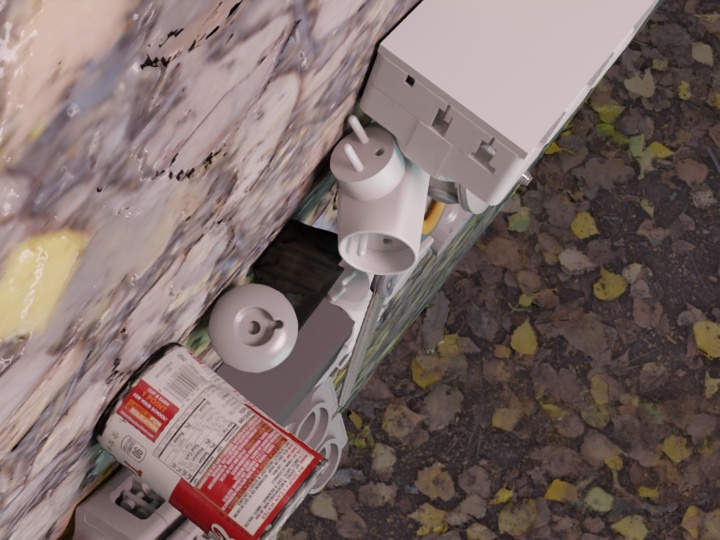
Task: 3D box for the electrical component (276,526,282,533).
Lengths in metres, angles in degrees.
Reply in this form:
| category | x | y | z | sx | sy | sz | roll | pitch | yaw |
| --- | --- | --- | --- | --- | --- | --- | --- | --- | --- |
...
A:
| category | x | y | z | sx | sy | sz | roll | pitch | yaw |
| --- | --- | --- | --- | --- | --- | --- | --- | --- | --- |
| electrical component | -0.101 | 0.168 | 0.828 | 0.099 | 0.099 | 0.064 | -49 | 179 | -28 |

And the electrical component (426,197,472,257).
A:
| category | x | y | z | sx | sy | sz | roll | pitch | yaw |
| --- | --- | --- | --- | --- | --- | --- | --- | --- | --- |
| electrical component | 0.076 | -0.056 | 1.052 | 0.080 | 0.051 | 0.080 | -51 | 174 | -8 |

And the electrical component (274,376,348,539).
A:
| category | x | y | z | sx | sy | sz | roll | pitch | yaw |
| --- | --- | --- | --- | --- | --- | --- | --- | --- | --- |
| electrical component | -0.089 | 0.179 | 0.937 | 0.186 | 0.060 | 0.105 | -49 | 146 | -30 |

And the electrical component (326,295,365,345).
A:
| category | x | y | z | sx | sy | sz | roll | pitch | yaw |
| --- | --- | --- | --- | --- | --- | --- | --- | --- | --- |
| electrical component | -0.010 | 0.034 | 0.963 | 0.043 | 0.043 | 0.081 | -56 | 173 | 29 |

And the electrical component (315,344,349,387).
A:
| category | x | y | z | sx | sy | sz | roll | pitch | yaw |
| --- | --- | --- | --- | --- | --- | --- | --- | --- | --- |
| electrical component | -0.054 | 0.083 | 0.900 | 0.076 | 0.047 | 0.066 | -53 | 174 | 5 |

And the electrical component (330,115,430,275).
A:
| category | x | y | z | sx | sy | sz | roll | pitch | yaw |
| --- | --- | --- | --- | --- | --- | --- | --- | --- | --- |
| electrical component | 0.008 | -0.050 | 0.582 | 0.079 | 0.043 | 0.077 | 55 | 37 | -49 |

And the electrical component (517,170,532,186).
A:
| category | x | y | z | sx | sy | sz | roll | pitch | yaw |
| --- | --- | --- | --- | --- | --- | --- | --- | --- | --- |
| electrical component | 0.120 | -0.103 | 0.964 | 0.043 | 0.081 | 0.043 | -52 | 174 | -8 |

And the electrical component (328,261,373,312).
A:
| category | x | y | z | sx | sy | sz | roll | pitch | yaw |
| --- | --- | --- | --- | --- | --- | --- | --- | --- | --- |
| electrical component | 0.000 | 0.000 | 0.841 | 0.077 | 0.044 | 0.079 | -57 | 173 | 37 |

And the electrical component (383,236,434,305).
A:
| category | x | y | z | sx | sy | sz | roll | pitch | yaw |
| --- | --- | --- | --- | --- | --- | --- | --- | --- | --- |
| electrical component | 0.017 | -0.003 | 0.930 | 0.077 | 0.047 | 0.065 | -45 | 170 | -50 |

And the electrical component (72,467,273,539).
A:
| category | x | y | z | sx | sy | sz | roll | pitch | yaw |
| --- | --- | --- | --- | --- | --- | --- | --- | --- | --- |
| electrical component | -0.126 | 0.221 | 0.675 | 0.060 | 0.105 | 0.186 | -41 | 151 | -48 |

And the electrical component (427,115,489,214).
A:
| category | x | y | z | sx | sy | sz | roll | pitch | yaw |
| --- | --- | --- | --- | --- | --- | --- | --- | --- | --- |
| electrical component | 0.073 | -0.083 | 0.757 | 0.080 | 0.051 | 0.080 | -44 | 143 | -47 |

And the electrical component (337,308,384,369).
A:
| category | x | y | z | sx | sy | sz | roll | pitch | yaw |
| --- | --- | --- | --- | --- | --- | --- | --- | --- | --- |
| electrical component | -0.018 | 0.059 | 1.049 | 0.081 | 0.042 | 0.064 | -56 | 171 | 24 |

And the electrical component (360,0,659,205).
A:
| category | x | y | z | sx | sy | sz | roll | pitch | yaw |
| --- | --- | --- | --- | --- | --- | --- | --- | --- | --- |
| electrical component | 0.080 | -0.117 | 0.565 | 0.150 | 0.089 | 0.061 | -49 | 173 | -28 |

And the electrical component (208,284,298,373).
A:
| category | x | y | z | sx | sy | sz | roll | pitch | yaw |
| --- | --- | --- | --- | --- | --- | --- | --- | --- | --- |
| electrical component | -0.062 | 0.035 | 0.601 | 0.048 | 0.048 | 0.062 | -51 | -177 | -14 |
